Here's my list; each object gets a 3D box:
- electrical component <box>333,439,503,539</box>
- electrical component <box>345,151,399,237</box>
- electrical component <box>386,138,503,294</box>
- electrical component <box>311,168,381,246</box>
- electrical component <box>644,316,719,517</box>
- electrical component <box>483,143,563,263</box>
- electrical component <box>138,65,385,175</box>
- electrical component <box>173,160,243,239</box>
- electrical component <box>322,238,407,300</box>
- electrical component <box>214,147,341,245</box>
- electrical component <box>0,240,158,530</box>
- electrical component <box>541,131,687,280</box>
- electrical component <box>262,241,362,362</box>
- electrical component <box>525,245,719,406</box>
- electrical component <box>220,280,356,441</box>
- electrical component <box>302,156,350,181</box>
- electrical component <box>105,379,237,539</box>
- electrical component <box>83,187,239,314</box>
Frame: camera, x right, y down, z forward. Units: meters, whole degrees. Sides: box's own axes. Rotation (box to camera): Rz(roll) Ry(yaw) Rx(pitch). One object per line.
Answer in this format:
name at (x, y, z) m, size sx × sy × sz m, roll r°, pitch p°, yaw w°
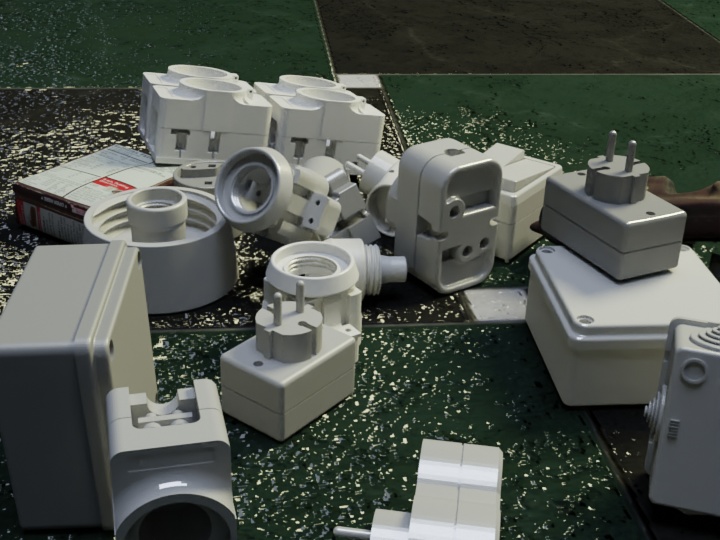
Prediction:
electrical component at (0.023, 0.126, 0.476) m, size 0.074 × 0.052 × 0.138 m, roll 6°, pitch 28°, yaw 6°
electrical component at (0.026, -0.069, 0.848) m, size 0.079 × 0.043 × 0.077 m, roll 31°, pitch 35°, yaw 14°
electrical component at (0.057, -0.040, 0.750) m, size 0.054 × 0.095 × 0.059 m, roll -17°, pitch 33°, yaw -31°
electrical component at (-0.024, -0.031, 0.768) m, size 0.055 × 0.066 × 0.048 m, roll -32°, pitch 20°, yaw -17°
electrical component at (0.192, 0.077, 0.533) m, size 0.100 × 0.099 × 0.048 m, roll 9°, pitch 16°, yaw 14°
electrical component at (0.104, -0.052, 0.814) m, size 0.062 × 0.061 × 0.096 m, roll 20°, pitch 32°, yaw 30°
electrical component at (-0.084, -0.128, 0.906) m, size 0.186 × 0.060 × 0.105 m, roll 2°, pitch 20°, yaw -20°
electrical component at (-0.113, -0.052, 0.814) m, size 0.055 × 0.047 × 0.055 m, roll 1°, pitch 28°, yaw -1°
electrical component at (0.000, 0.000, 0.727) m, size 0.062 × 0.043 × 0.043 m, roll -1°, pitch 28°, yaw -8°
electrical component at (-0.060, -0.049, 0.720) m, size 0.078 × 0.058 × 0.057 m, roll 20°, pitch -1°, yaw 30°
electrical component at (-0.141, 0.056, 0.541) m, size 0.056 × 0.108 × 0.108 m, roll -2°, pitch 28°, yaw -2°
electrical component at (0.158, -0.048, 0.668) m, size 0.047 × 0.075 × 0.083 m, roll -11°, pitch 30°, yaw -24°
electrical component at (-0.030, 0.018, 0.674) m, size 0.058 × 0.057 × 0.078 m, roll -15°, pitch 32°, yaw -30°
electrical component at (0.167, 0.032, 0.663) m, size 0.109 × 0.056 × 0.108 m, roll -1°, pitch 27°, yaw -5°
electrical component at (-0.040, 0.043, 0.605) m, size 0.047 × 0.076 × 0.066 m, roll 21°, pitch 33°, yaw 32°
electrical component at (-0.036, -0.052, 0.824) m, size 0.043 × 0.043 × 0.081 m, roll 6°, pitch 28°, yaw 8°
electrical component at (-0.083, 0.102, 0.474) m, size 0.050 × 0.089 × 0.055 m, roll -5°, pitch 28°, yaw -13°
electrical component at (-0.138, -0.022, 0.741) m, size 0.108 × 0.060 × 0.108 m, roll 1°, pitch 28°, yaw -1°
